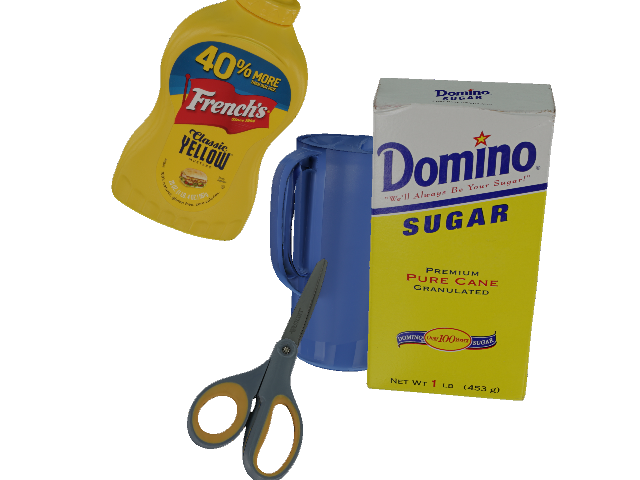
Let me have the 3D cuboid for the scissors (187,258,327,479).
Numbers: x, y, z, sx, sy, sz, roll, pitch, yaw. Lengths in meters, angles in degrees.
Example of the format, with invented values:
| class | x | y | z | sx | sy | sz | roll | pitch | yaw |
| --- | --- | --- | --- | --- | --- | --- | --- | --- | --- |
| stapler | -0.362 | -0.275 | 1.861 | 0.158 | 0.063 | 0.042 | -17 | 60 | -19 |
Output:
| class | x | y | z | sx | sy | sz | roll | pitch | yaw |
| --- | --- | --- | --- | --- | --- | --- | --- | --- | --- |
| scissors | -0.047 | 0.091 | 0.831 | 0.096 | 0.201 | 0.016 | 10 | -35 | -8 |

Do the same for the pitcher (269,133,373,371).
| class | x | y | z | sx | sy | sz | roll | pitch | yaw |
| --- | --- | --- | --- | --- | --- | --- | --- | --- | --- |
| pitcher | 0.022 | 0.011 | 1.127 | 0.149 | 0.243 | 0.145 | 6 | 13 | 2 |

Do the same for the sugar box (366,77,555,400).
| class | x | y | z | sx | sy | sz | roll | pitch | yaw |
| --- | --- | --- | --- | --- | --- | --- | --- | --- | --- |
| sugar box | 0.073 | 0.002 | 0.584 | 0.093 | 0.176 | 0.048 | 3 | 30 | 7 |

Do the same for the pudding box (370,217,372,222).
| class | x | y | z | sx | sy | sz | roll | pitch | yaw |
| --- | --- | --- | --- | --- | --- | --- | --- | --- | --- |
| pudding box | 0.109 | -0.019 | 0.875 | 0.090 | 0.039 | 0.113 | 33 | 57 | 24 |

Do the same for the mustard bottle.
| class | x | y | z | sx | sy | sz | roll | pitch | yaw |
| --- | --- | --- | --- | --- | --- | --- | --- | --- | --- |
| mustard bottle | -0.062 | -0.096 | 0.706 | 0.096 | 0.192 | 0.058 | 22 | 25 | -12 |
